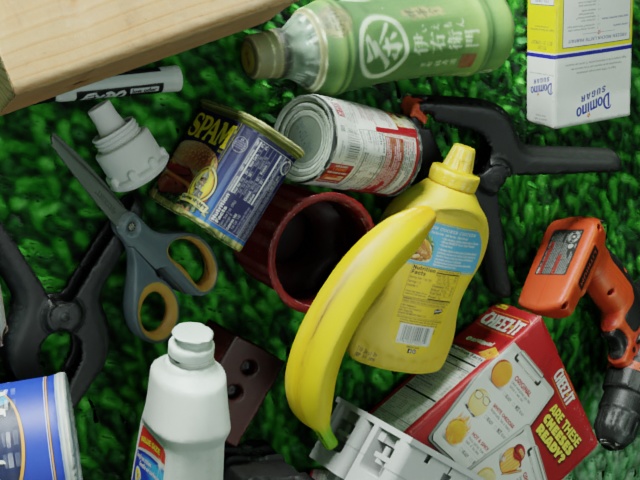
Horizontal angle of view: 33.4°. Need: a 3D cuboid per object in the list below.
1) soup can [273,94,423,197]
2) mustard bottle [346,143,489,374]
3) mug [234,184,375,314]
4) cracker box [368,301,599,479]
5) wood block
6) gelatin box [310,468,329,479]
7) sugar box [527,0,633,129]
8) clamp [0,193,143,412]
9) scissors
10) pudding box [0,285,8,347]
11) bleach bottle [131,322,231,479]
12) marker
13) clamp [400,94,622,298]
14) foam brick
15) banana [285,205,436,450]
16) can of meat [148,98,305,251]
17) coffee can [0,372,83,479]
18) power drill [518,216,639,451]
[{"bbox_3d":[0.021,-0.071,0.815,0.102,0.069,0.068,5,100,-46],"label":"soup can"},{"bbox_3d":[0.087,0.013,0.877,0.096,0.058,0.192,12,106,-26],"label":"mustard bottle"},{"bbox_3d":[-0.005,0.001,0.823,0.117,0.082,0.093,-8,106,-28],"label":"mug"},{"bbox_3d":[0.131,0.184,0.956,0.213,0.072,0.164,-38,119,-18],"label":"cracker box"},{"bbox_3d":[-0.126,-0.161,0.696,0.205,0.091,0.090,-25,97,-23],"label":"wood block"},{"bbox_3d":[-0.001,0.240,0.883,0.030,0.089,0.073,7,100,3],"label":"gelatin box"},{"bbox_3d":[0.228,-0.192,0.934,0.093,0.048,0.176,-11,111,-27],"label":"sugar box"},{"bbox_3d":[-0.178,0.043,0.760,0.120,0.039,0.171,-10,110,-23],"label":"clamp"},{"bbox_3d":[-0.139,0.010,0.743,0.201,0.016,0.096,36,75,-53],"label":"scissors"},{"bbox_3d":[-0.257,0.018,0.689,0.090,0.039,0.113,-7,108,-4],"label":"pudding box"},{"bbox_3d":[-0.103,0.171,0.766,0.068,0.103,0.251,-3,117,-23],"label":"bleach bottle"},{"bbox_3d":[-0.155,-0.108,0.746,0.120,0.020,0.020,-10,107,-28],"label":"marker"},{"bbox_3d":[0.154,-0.064,0.915,0.164,0.036,0.209,-45,118,5],"label":"clamp"},{"bbox_3d":[-0.076,0.111,0.827,0.053,0.051,0.078,32,85,-32],"label":"foam brick"},{"bbox_3d":[0.021,0.056,0.784,0.069,0.037,0.198,25,91,-50],"label":"banana"},{"bbox_3d":[-0.070,-0.047,0.763,0.057,0.102,0.084,33,87,-33],"label":"can of meat"},{"bbox_3d":[-0.230,0.148,0.696,0.140,0.103,0.103,-8,107,-12],"label":"coffee can"},{"bbox_3d":[0.264,0.081,0.998,0.187,0.057,0.184,41,63,-33],"label":"power drill"}]
